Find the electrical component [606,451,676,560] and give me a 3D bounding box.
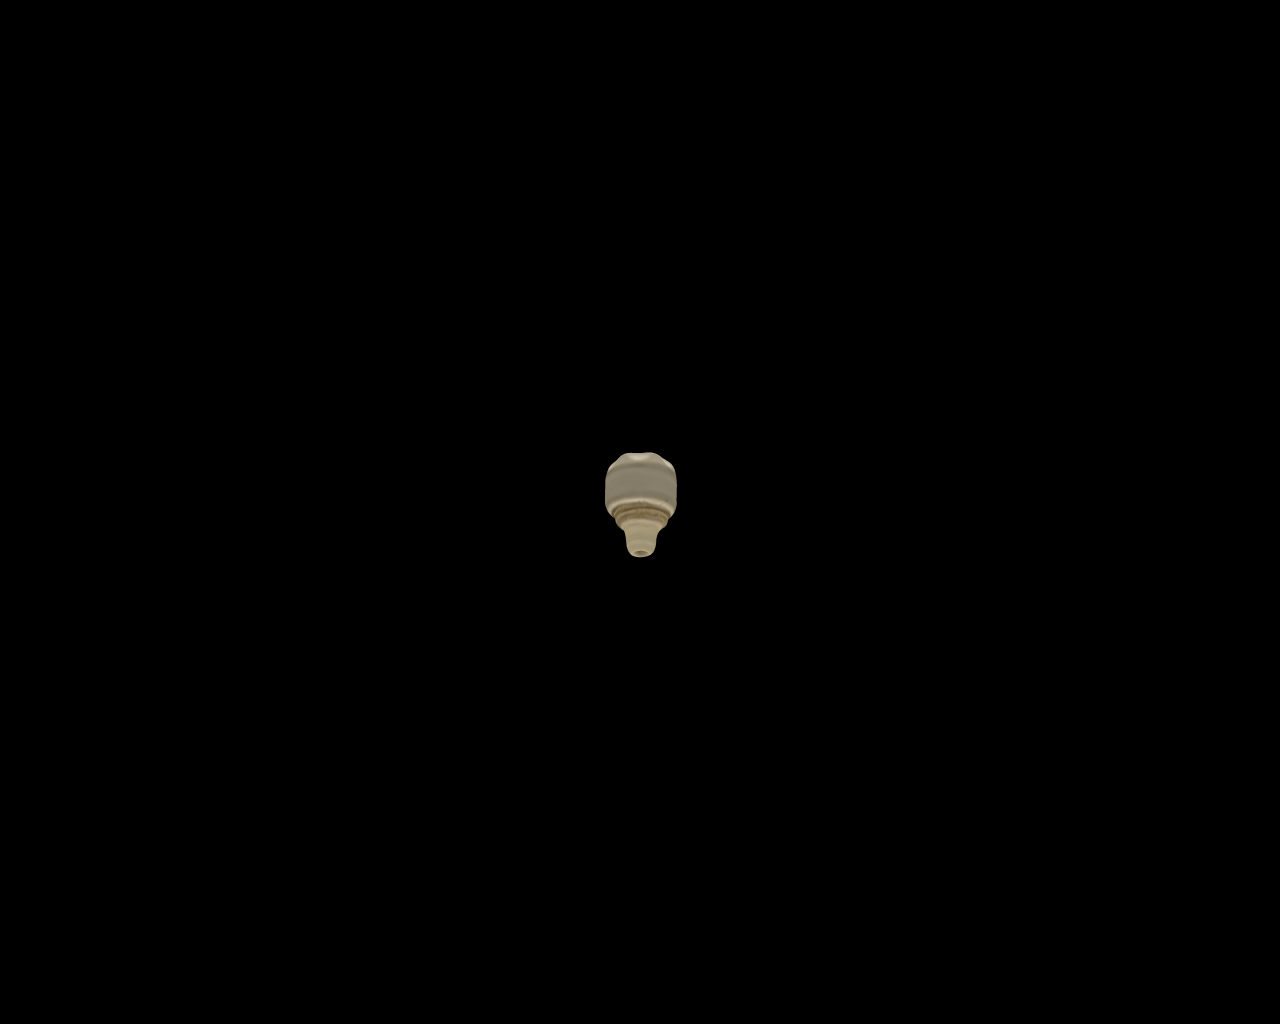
[{"bbox_3d":[0.001,-0.003,0.650,0.043,0.062,0.043,0,-23,0],"label":"electrical component"}]
